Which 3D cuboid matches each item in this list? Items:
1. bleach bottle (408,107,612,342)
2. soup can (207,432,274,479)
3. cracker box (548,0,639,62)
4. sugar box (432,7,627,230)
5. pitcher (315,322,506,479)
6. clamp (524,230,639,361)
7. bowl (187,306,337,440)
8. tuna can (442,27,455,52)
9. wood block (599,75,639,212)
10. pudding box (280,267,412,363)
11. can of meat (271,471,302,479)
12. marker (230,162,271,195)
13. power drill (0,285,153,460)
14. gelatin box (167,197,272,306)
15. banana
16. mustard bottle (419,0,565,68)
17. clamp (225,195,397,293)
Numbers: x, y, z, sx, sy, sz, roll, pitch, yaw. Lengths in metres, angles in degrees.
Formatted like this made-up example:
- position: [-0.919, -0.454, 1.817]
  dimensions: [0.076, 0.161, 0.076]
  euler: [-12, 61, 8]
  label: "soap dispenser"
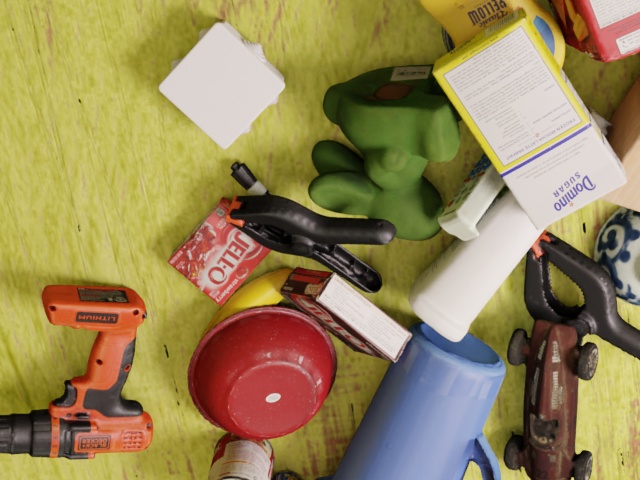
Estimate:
- position: [0.188, -0.021, 1.033]
  dimensions: [0.068, 0.102, 0.251]
  euler: [38, 106, -2]
  label: "bleach bottle"
- position: [-0.086, 0.256, 1.139]
  dimensions: [0.068, 0.102, 0.068]
  euler: [1, 109, 2]
  label: "soup can"
- position: [0.217, -0.268, 0.918]
  dimensions: [0.072, 0.164, 0.213]
  euler: [-24, 106, 8]
  label: "cracker box"
- position: [0.185, -0.105, 0.939]
  dimensions: [0.093, 0.048, 0.176]
  euler: [-30, 108, 22]
  label: "sugar box"
- position: [0.106, 0.217, 1.102]
  dimensions: [0.149, 0.145, 0.243]
  euler: [17, 106, -18]
  label: "pitcher"
- position: [0.277, 0.084, 1.077]
  dimensions: [0.165, 0.036, 0.210]
  euler: [-17, 104, 35]
  label: "clamp"
- position: [-0.054, 0.151, 1.104]
  dimensions: [0.162, 0.055, 0.162]
  euler: [-6, 117, -12]
  label: "bowl"
- position: [0.160, -0.199, 1.012]
  dimensions: [0.086, 0.033, 0.086]
  euler: [1, 108, 2]
  label: "tuna can"
- position: [0.331, -0.118, 0.949]
  dimensions: [0.091, 0.090, 0.206]
  euler: [18, 142, -3]
  label: "wood block"
- position: [0.025, 0.074, 1.070]
  dimensions: [0.113, 0.090, 0.039]
  euler: [37, 78, -22]
  label: "pudding box"
- position: [-0.024, 0.312, 1.164]
  dimensions: [0.057, 0.084, 0.102]
  euler: [-40, 102, 13]
  label: "can of meat"
- position: [-0.048, -0.032, 1.086]
  dimensions: [0.020, 0.020, 0.121]
  euler: [-39, 102, 14]
  label: "marker"
- position: [-0.259, 0.141, 1.112]
  dimensions: [0.184, 0.057, 0.188]
  euler: [2, 111, -22]
  label: "power drill"
- position: [-0.101, 0.012, 1.097]
  dimensions: [0.073, 0.030, 0.089]
  euler: [41, 106, -10]
  label: "gelatin box"
- position: [-0.091, 0.106, 1.127]
  dimensions: [0.069, 0.037, 0.198]
  euler: [16, 111, -23]
  label: "banana"
- position: [0.166, -0.182, 0.968]
  dimensions: [0.096, 0.058, 0.191]
  euler: [-29, 105, 13]
  label: "mustard bottle"
- position: [-0.007, 0.001, 1.050]
  dimensions: [0.171, 0.039, 0.120]
  euler: [17, 144, 15]
  label: "clamp"
